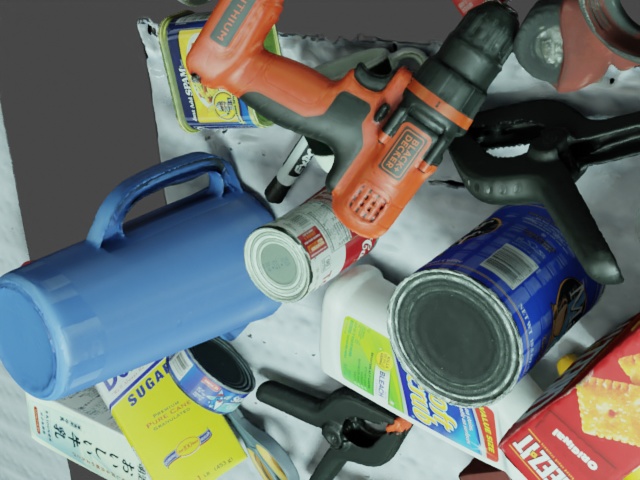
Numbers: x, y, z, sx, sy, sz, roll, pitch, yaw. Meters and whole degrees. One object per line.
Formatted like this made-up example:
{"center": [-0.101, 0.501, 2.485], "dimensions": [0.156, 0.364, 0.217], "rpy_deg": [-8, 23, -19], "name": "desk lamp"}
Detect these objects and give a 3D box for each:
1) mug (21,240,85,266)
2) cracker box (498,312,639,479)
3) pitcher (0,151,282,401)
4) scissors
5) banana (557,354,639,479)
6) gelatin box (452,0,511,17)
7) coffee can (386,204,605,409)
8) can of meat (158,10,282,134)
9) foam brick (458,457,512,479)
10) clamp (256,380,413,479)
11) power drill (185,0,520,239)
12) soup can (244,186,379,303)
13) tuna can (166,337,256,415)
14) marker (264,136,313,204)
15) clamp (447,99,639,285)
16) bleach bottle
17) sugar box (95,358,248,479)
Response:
{"center": [-0.243, 0.054, 1.097], "dimensions": [0.117, 0.081, 0.093], "rpy_deg": [24, 124, 28], "name": "mug"}
{"center": [0.228, 0.065, 0.670], "dimensions": [0.072, 0.163, 0.214], "rpy_deg": [49, 132, 12], "name": "cracker box"}
{"center": [-0.152, 0.034, 0.906], "dimensions": [0.145, 0.242, 0.149], "rpy_deg": [-40, 78, 45], "name": "pitcher"}
{"center": [-0.078, 0.175, 1.054], "dimensions": [0.202, 0.016, 0.096], "rpy_deg": [57, 156, 1], "name": "scissors"}
{"center": [0.234, 0.176, 0.806], "dimensions": [0.070, 0.037, 0.198], "rpy_deg": [-10, 105, 41], "name": "banana"}
{"center": [0.117, -0.199, 0.719], "dimensions": [0.089, 0.030, 0.073], "rpy_deg": [-33, 89, 44], "name": "gelatin box"}
{"center": [0.127, 0.041, 0.754], "dimensions": [0.103, 0.140, 0.103], "rpy_deg": [18, 122, 31], "name": "coffee can"}
{"center": [-0.078, -0.141, 0.887], "dimensions": [0.084, 0.057, 0.102], "rpy_deg": [3, 114, 36], "name": "can of meat"}
{"center": [0.158, 0.210, 0.872], "dimensions": [0.051, 0.052, 0.078], "rpy_deg": [-19, 99, 43], "name": "foam brick"}
{"center": [0.022, 0.183, 0.981], "dimensions": [0.172, 0.039, 0.120], "rpy_deg": [-6, 117, 44], "name": "clamp"}
{"center": [0.018, -0.120, 0.728], "dimensions": [0.187, 0.057, 0.184], "rpy_deg": [35, 101, 3], "name": "power drill"}
{"center": [-0.006, 0.001, 0.868], "dimensions": [0.069, 0.102, 0.068], "rpy_deg": [18, 122, 30], "name": "soup can"}
{"center": [-0.104, 0.125, 1.015], "dimensions": [0.086, 0.086, 0.034], "rpy_deg": [45, 105, 13], "name": "tuna can"}
{"center": [-0.016, -0.071, 0.896], "dimensions": [0.020, 0.020, 0.121], "rpy_deg": [47, 132, 10], "name": "marker"}
{"center": [0.168, -0.059, 0.706], "dimensions": [0.210, 0.164, 0.036], "rpy_deg": [29, 154, 52], "name": "clamp"}
{"center": [0.113, 0.114, 0.837], "dimensions": [0.251, 0.067, 0.103], "rpy_deg": [27, 128, 33], "name": "bleach bottle"}
{"center": [-0.157, 0.166, 1.062], "dimensions": [0.176, 0.093, 0.048], "rpy_deg": [57, 162, 7], "name": "sugar box"}
